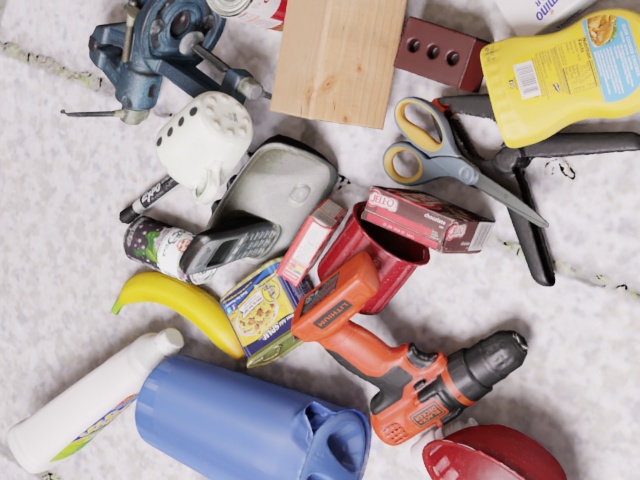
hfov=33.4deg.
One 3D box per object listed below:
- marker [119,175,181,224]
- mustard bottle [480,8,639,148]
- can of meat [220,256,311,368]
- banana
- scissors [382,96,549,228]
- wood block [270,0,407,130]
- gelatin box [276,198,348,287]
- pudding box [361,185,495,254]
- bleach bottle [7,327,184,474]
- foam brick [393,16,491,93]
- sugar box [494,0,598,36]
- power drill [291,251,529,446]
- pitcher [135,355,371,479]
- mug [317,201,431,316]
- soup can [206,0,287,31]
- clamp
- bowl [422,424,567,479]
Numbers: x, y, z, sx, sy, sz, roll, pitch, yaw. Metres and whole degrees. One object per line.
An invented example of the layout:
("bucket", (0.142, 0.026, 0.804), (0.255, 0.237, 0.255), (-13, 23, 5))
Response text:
("marker", (-0.193, -0.053, 1.254), (0.121, 0.020, 0.020), (-33, 75, 27))
("mustard bottle", (0.246, -0.153, 0.948), (0.192, 0.058, 0.096), (-16, 76, 14))
("can of meat", (-0.051, 0.077, 1.152), (0.102, 0.057, 0.084), (-36, 72, 26))
("banana", (-0.161, 0.077, 1.233), (0.198, 0.037, 0.070), (17, 118, 31))
("scissors", (0.128, -0.054, 1.026), (0.202, 0.016, 0.096), (53, 127, 25))
("wood block", (0.024, -0.221, 1.061), (0.091, 0.090, 0.206), (22, 105, 57))
("gelatin box", (-0.007, 0.001, 1.104), (0.030, 0.089, 0.073), (33, 109, 3))
("pudding box", (0.105, -0.019, 1.021), (0.090, 0.113, 0.039), (26, 100, 27))
("bleach bottle", (-0.254, 0.180, 1.250), (0.251, 0.102, 0.068), (-39, 79, 28))
("foam brick", (0.120, -0.181, 1.042), (0.078, 0.051, 0.053), (24, 104, 28))
("sugar box", (0.187, -0.279, 1.002), (0.093, 0.048, 0.176), (-35, 78, 27))
("power drill", (0.080, 0.100, 1.026), (0.185, 0.057, 0.187), (-39, 106, 25))
("pitcher", (-0.076, 0.216, 1.141), (0.243, 0.144, 0.149), (16, 88, 33))
("mug", (0.047, 0.014, 1.080), (0.082, 0.093, 0.117), (-54, 36, 26))
("soup can", (-0.066, -0.260, 1.121), (0.069, 0.102, 0.068), (1, 92, 31))
("clamp", (0.194, -0.082, 1.009), (0.210, 0.036, 0.165), (47, 113, 24))
("bowl", (0.176, 0.223, 0.994), (0.162, 0.055, 0.162), (32, 152, 19))
